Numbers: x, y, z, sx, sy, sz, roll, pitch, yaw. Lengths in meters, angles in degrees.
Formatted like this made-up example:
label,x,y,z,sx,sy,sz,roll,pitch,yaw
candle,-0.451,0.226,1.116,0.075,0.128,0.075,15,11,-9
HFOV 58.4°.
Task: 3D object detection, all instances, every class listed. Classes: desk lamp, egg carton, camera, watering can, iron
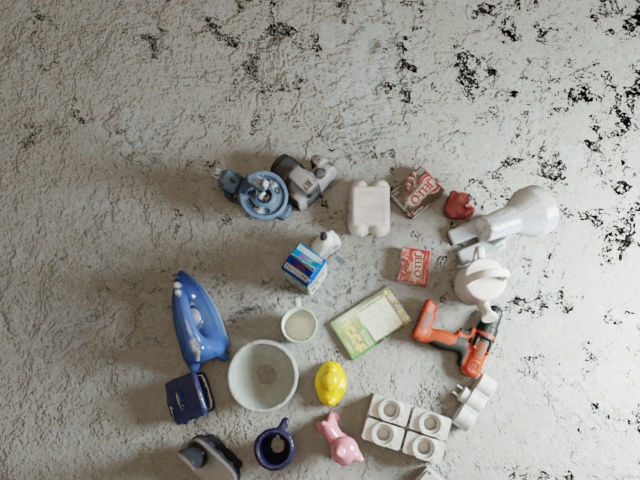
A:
label,x,y,z,sx,sy,sz,roll,pitch,yaw
desk lamp,0.428,-0.031,1.347,0.203,0.213,0.118,-23,78,-3
egg carton,0.123,-0.079,1.440,0.107,0.069,0.150,0,78,2
camera,-0.047,-0.169,1.449,0.136,0.101,0.143,42,82,10
watering can,0.382,0.101,1.330,0.101,0.194,0.173,-25,78,-3
iron,-0.309,0.180,1.361,0.118,0.141,0.258,-22,78,-3

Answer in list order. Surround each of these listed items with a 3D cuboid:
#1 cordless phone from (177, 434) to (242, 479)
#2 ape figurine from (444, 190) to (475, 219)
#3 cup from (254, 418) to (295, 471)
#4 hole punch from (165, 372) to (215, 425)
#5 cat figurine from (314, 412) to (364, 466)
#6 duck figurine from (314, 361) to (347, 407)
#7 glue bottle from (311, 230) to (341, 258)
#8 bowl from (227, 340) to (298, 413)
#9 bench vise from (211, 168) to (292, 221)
label,x,y,z,sx,sy,sz,roll,pitch,yaw
cordless phone,-0.252,0.507,1.267,0.147,0.185,0.094,36,81,9
ape figurine,0.348,-0.092,1.425,0.076,0.092,0.078,-23,78,-3
cup,-0.096,0.463,1.318,0.091,0.095,0.118,20,79,6
hole punch,-0.311,0.374,1.346,0.101,0.091,0.108,-21,78,-3
cat figurine,0.041,0.460,1.303,0.067,0.118,0.127,-38,79,-6
duck figurine,0.024,0.338,1.346,0.077,0.086,0.104,4,78,3
glue bottle,0.013,0.005,1.373,0.078,0.173,0.037,-33,79,-5
bowl,-0.131,0.322,1.359,0.167,0.075,0.167,0,78,2
bench vise,-0.174,-0.117,1.381,0.207,0.220,0.121,8,78,4
